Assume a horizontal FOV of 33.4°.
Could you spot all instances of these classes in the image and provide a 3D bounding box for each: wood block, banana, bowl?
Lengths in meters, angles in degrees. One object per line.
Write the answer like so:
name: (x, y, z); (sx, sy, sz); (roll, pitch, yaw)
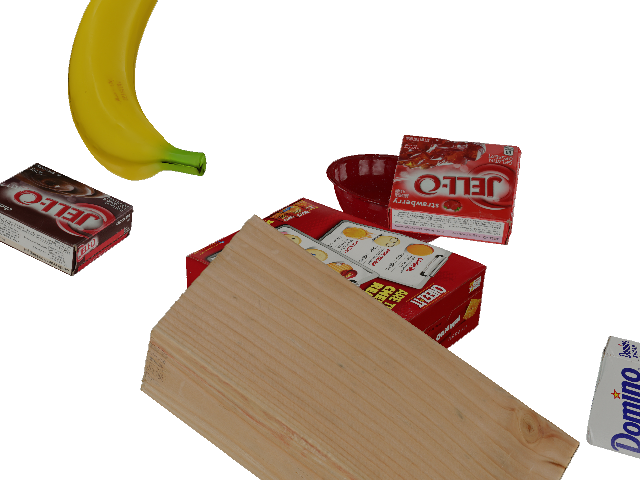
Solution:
wood block: (0.016, 0.093, 0.567); (0.206, 0.090, 0.090); (35, -31, 7)
banana: (-0.112, -0.100, 0.617); (0.069, 0.198, 0.037); (-9, -37, -8)
bowl: (0.083, -0.039, 1.118); (0.162, 0.055, 0.162); (7, 23, -3)

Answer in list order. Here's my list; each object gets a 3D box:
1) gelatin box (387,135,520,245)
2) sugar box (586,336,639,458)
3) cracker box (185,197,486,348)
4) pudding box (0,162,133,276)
gelatin box: (0.098, -0.038, 0.779); (0.089, 0.073, 0.030); (7, -37, 10)
sugar box: (0.319, 0.149, 0.894); (0.176, 0.093, 0.048); (12, 24, 18)
cracker box: (0.012, 0.046, 0.948); (0.214, 0.072, 0.163); (22, 34, 34)
pudding box: (-0.241, -0.021, 0.964); (0.113, 0.039, 0.089); (22, 31, 16)
